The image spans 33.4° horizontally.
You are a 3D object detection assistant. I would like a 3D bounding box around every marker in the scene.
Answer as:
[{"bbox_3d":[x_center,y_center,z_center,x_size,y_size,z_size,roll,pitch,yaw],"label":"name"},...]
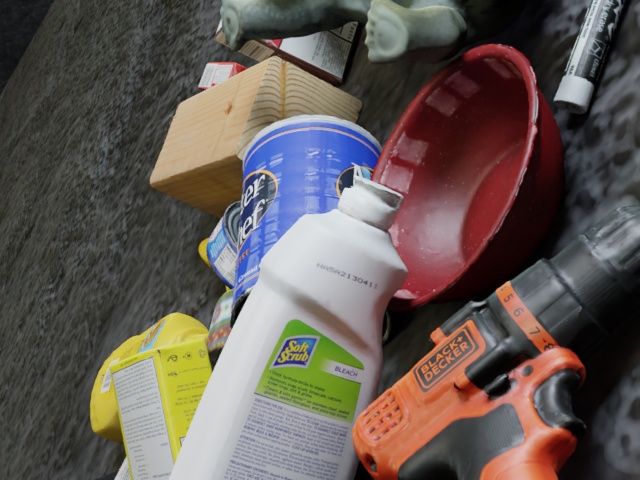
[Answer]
[{"bbox_3d":[0.159,-0.129,0.596,0.020,0.020,0.121,7,75,65],"label":"marker"}]

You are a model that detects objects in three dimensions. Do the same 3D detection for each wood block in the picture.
[{"bbox_3d":[-0.062,-0.080,0.922,0.206,0.090,0.091,-7,61,63],"label":"wood block"}]

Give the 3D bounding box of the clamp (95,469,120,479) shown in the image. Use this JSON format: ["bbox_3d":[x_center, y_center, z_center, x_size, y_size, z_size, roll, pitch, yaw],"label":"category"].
[{"bbox_3d":[-0.149,0.228,0.840,0.171,0.120,0.039,-85,15,-79],"label":"clamp"}]

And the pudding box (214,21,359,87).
[{"bbox_3d":[-0.023,-0.191,0.911,0.039,0.113,0.090,-20,49,62],"label":"pudding box"}]

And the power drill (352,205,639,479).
[{"bbox_3d":[0.108,0.086,0.443,0.184,0.057,0.188,-43,31,14],"label":"power drill"}]

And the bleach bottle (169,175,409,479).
[{"bbox_3d":[-0.011,0.089,0.574,0.251,0.102,0.068,-67,24,7],"label":"bleach bottle"}]

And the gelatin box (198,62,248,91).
[{"bbox_3d":[-0.066,-0.139,1.002,0.089,0.073,0.030,21,89,65],"label":"gelatin box"}]

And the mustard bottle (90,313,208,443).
[{"bbox_3d":[-0.140,0.116,0.942,0.192,0.058,0.096,-32,35,52],"label":"mustard bottle"}]

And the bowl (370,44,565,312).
[{"bbox_3d":[0.087,-0.027,0.606,0.162,0.055,0.162,-46,31,38],"label":"bowl"}]

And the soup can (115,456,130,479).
[{"bbox_3d":[-0.115,0.162,0.838,0.102,0.068,0.069,-67,24,-1],"label":"soup can"}]

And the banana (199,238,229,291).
[{"bbox_3d":[-0.071,0.041,0.874,0.070,0.037,0.198,-25,31,10],"label":"banana"}]

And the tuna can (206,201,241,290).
[{"bbox_3d":[-0.041,0.011,0.800,0.034,0.086,0.086,-54,27,30],"label":"tuna can"}]

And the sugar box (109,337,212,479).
[{"bbox_3d":[-0.096,0.163,0.739,0.094,0.048,0.176,-25,77,56],"label":"sugar box"}]

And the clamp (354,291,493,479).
[{"bbox_3d":[0.042,0.145,0.568,0.165,0.036,0.210,-40,32,49],"label":"clamp"}]

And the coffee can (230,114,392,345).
[{"bbox_3d":[-0.005,0.001,0.713,0.103,0.102,0.140,-44,32,40],"label":"coffee can"}]
